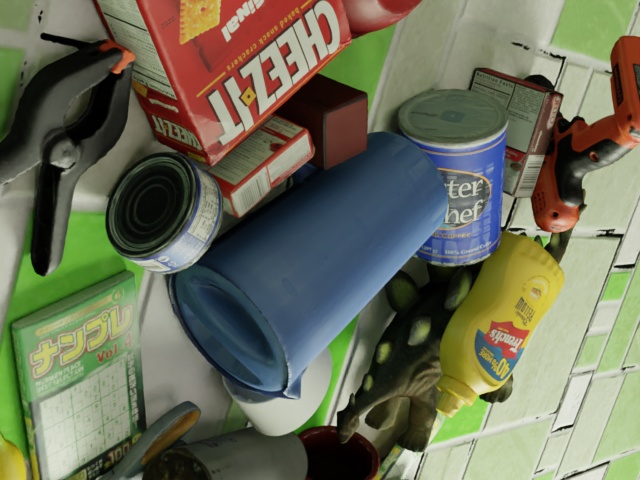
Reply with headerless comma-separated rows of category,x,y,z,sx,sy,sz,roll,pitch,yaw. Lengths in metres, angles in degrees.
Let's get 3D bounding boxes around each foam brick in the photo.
foam brick,-0.006,-0.100,0.866,0.052,0.078,0.051,-29,133,-35

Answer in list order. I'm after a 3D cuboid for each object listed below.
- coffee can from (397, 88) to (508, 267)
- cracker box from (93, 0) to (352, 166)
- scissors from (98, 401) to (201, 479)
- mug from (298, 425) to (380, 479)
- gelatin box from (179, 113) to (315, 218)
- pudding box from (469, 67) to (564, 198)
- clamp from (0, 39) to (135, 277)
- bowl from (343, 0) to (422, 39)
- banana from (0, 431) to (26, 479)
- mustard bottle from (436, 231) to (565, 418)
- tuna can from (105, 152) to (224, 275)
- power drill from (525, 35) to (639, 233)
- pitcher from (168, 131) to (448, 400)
coffee can,0.127,-0.060,1.030,0.102,0.103,0.140,-33,135,-34
cracker box,-0.070,-0.183,0.740,0.164,0.072,0.213,-44,141,-23
scissors,-0.175,0.211,0.887,0.201,0.016,0.096,-41,155,-24
mug,-0.002,0.252,1.094,0.117,0.093,0.081,-2,123,-16
gelatin box,-0.060,-0.064,0.826,0.089,0.073,0.030,-42,140,-27
pudding box,0.186,-0.110,1.083,0.039,0.090,0.113,-3,114,-48
clamp,-0.187,-0.061,0.704,0.120,0.039,0.171,19,100,-59
bowl,0.051,-0.235,0.870,0.161,0.055,0.162,-29,133,-38
banana,-0.269,0.225,0.788,0.069,0.037,0.198,31,86,-36
mustard bottle,0.171,0.093,1.075,0.096,0.058,0.191,42,75,-41
tuna can,-0.114,-0.020,0.776,0.033,0.086,0.086,35,84,-51
power drill,0.266,-0.122,1.066,0.057,0.184,0.188,7,153,-23
pitcher,-0.006,0.001,0.901,0.242,0.145,0.149,-41,151,-32
